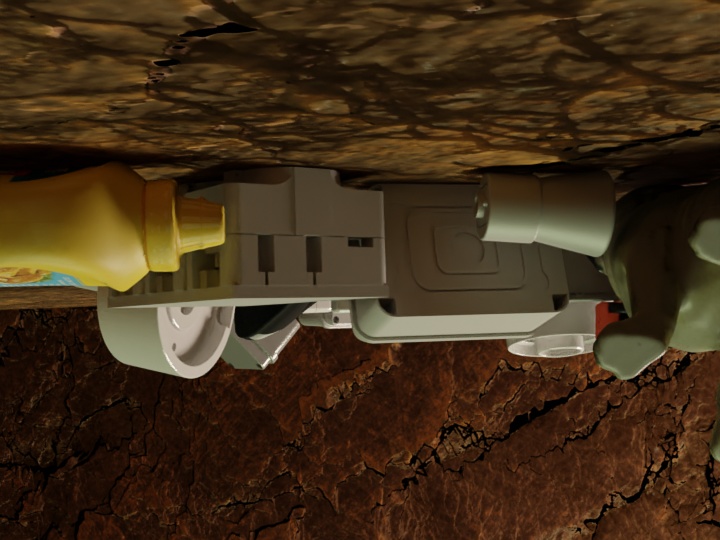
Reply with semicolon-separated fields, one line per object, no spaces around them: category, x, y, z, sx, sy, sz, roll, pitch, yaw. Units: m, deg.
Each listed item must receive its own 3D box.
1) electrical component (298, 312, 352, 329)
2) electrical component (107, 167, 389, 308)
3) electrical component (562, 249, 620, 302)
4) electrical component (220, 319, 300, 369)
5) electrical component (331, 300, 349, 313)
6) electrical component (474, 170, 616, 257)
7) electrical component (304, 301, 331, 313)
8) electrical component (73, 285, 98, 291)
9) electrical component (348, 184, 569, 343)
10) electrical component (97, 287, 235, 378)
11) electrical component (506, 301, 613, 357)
electrical component;-0.007;0.024;1.189;0.113;0.078;0.057;1;179;-40
electrical component;-0.065;-0.013;0.571;0.089;0.061;0.150;0;176;-35
electrical component;0.169;-0.005;0.858;0.096;0.061;0.061;-1;177;-11
electrical component;-0.125;0.040;1.039;0.113;0.057;0.078;49;153;-22
electrical component;0.000;0.000;0.829;0.047;0.065;0.077;-1;177;-8
electrical component;0.091;-0.030;0.542;0.065;0.044;0.044;3;177;-5
electrical component;-0.070;0.013;1.094;0.061;0.061;0.096;0;176;-34
electrical component;-0.192;-0.007;0.775;0.081;0.043;0.043;9;-177;33
electrical component;0.051;-0.002;0.600;0.113;0.078;0.057;-1;161;-16
electrical component;-0.135;0.017;0.728;0.060;0.108;0.108;4;179;20
electrical component;0.172;0.041;0.936;0.099;0.064;0.099;-2;164;-1
